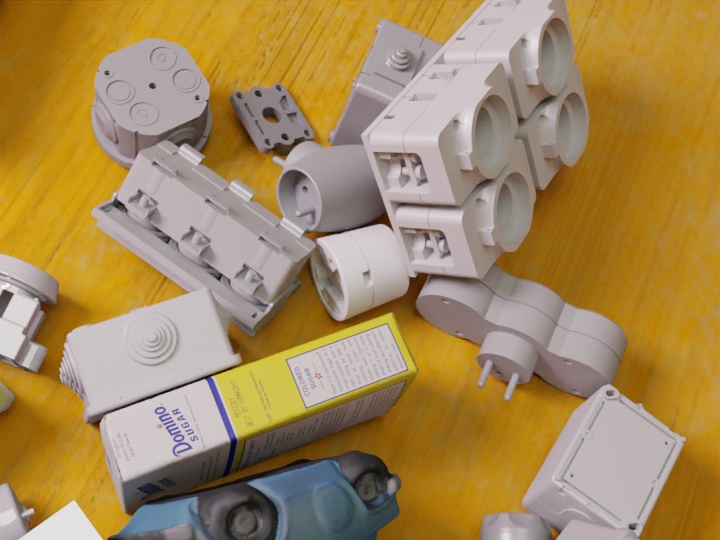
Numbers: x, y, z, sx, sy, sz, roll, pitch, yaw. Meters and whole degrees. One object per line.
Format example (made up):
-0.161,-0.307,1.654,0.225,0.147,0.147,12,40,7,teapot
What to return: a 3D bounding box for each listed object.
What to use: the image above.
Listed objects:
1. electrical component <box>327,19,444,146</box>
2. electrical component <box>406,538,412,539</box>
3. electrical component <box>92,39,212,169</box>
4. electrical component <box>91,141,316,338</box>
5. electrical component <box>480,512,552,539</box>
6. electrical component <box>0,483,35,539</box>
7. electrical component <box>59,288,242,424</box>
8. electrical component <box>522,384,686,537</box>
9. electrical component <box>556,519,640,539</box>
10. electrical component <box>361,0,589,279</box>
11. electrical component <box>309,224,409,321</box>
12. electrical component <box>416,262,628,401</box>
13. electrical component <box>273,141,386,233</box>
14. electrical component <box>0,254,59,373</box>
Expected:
0.025,-0.119,0.730,0.061,0.096,0.061,23,65,-5,electrical component
0.027,0.197,0.625,0.077,0.044,0.079,-6,69,-14,electrical component
-0.139,-0.109,0.718,0.080,0.051,0.080,4,66,-9,electrical component
-0.094,-0.023,0.676,0.121,0.063,0.078,35,24,4,electrical component
0.093,0.179,0.647,0.043,0.043,0.062,8,67,-8,electrical component
-0.220,0.149,0.598,0.078,0.040,0.040,-21,73,-18,electrical component
-0.124,0.050,0.628,0.100,0.100,0.048,-19,85,-18,electrical component
0.154,0.123,0.677,0.062,0.061,0.096,36,57,5,electrical component
0.135,0.218,0.610,0.109,0.056,0.108,-44,109,-24,electrical component
0.086,-0.091,0.696,0.060,0.105,0.186,6,41,35,electrical component
0.000,0.000,0.699,0.047,0.055,0.055,-18,72,-22,electrical component
0.099,0.049,0.698,0.138,0.052,0.073,27,65,1,electrical component
-0.025,-0.062,0.720,0.077,0.043,0.079,-20,40,-41,electrical component
-0.214,0.024,0.650,0.066,0.048,0.055,23,73,-1,electrical component
